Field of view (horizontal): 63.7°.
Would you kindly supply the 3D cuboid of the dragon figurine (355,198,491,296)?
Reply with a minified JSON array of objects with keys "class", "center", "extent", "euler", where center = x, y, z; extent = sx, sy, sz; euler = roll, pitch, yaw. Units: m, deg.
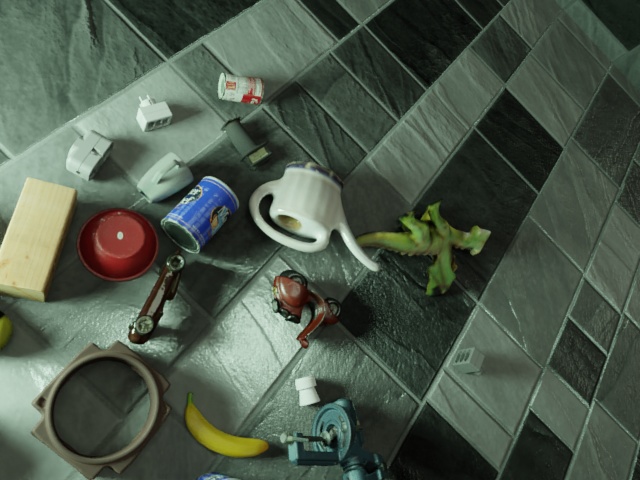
[{"class":"dragon figurine","center":[0.284,0.032,1.363],"extent":[0.414,0.121,0.243],"euler":[-24,90,-23]}]

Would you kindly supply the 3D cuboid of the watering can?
[{"class":"watering can","center":[0.004,-0.063,1.244],"extent":[0.347,0.102,0.229],"euler":[22,62,-10]}]
